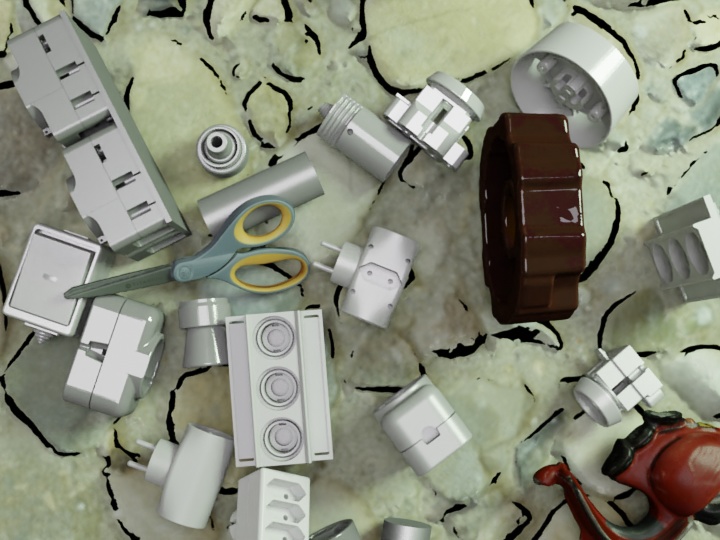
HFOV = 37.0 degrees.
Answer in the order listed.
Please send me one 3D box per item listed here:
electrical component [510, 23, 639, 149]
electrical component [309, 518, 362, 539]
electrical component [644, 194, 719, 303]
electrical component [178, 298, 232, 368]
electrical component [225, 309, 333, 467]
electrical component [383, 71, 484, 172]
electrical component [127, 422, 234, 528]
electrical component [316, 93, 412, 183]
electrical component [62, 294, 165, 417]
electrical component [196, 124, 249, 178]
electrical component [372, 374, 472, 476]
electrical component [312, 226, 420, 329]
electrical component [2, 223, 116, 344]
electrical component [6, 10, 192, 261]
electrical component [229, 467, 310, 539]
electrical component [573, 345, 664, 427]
[{"bbox_3d":[0.179,-0.154,0.894,0.099,0.099,0.064,44,81,2],"label":"electrical component"},{"bbox_3d":[-0.020,0.239,0.884,0.055,0.055,0.047,-27,90,-2],"label":"electrical component"},{"bbox_3d":[0.285,-0.019,0.870,0.063,0.121,0.078,-19,86,-4],"label":"electrical component"},{"bbox_3d":[-0.128,0.053,0.900,0.045,0.045,0.055,-6,86,-1],"label":"electrical component"},{"bbox_3d":[-0.066,0.097,0.888,0.079,0.063,0.121,-5,86,-1],"label":"electrical component"},{"bbox_3d":[0.068,-0.130,0.909,0.078,0.058,0.057,38,89,3],"label":"electrical component"},{"bbox_3d":[-0.152,0.164,0.892,0.079,0.044,0.077,20,86,1],"label":"electrical component"},{"bbox_3d":[-0.001,-0.115,0.914,0.081,0.043,0.043,36,86,2],"label":"electrical component"},{"bbox_3d":[-0.200,0.071,0.893,0.059,0.053,0.095,18,86,1],"label":"electrical component"},{"bbox_3d":[-0.116,-0.102,0.902,0.043,0.062,0.043,0,86,0],"label":"electrical component"},{"bbox_3d":[0.049,0.124,0.871,0.054,0.095,0.059,-37,87,-3],"label":"electrical component"},{"bbox_3d":[0.000,0.000,0.906,0.079,0.043,0.077,22,86,1],"label":"electrical component"},{"bbox_3d":[-0.252,0.015,0.893,0.062,0.061,0.096,19,86,1],"label":"electrical component"},{"bbox_3d":[-0.214,-0.102,0.880,0.060,0.105,0.186,-28,87,-2],"label":"electrical component"},{"bbox_3d":[-0.081,0.206,0.879,0.047,0.077,0.065,19,55,-31],"label":"electrical component"},{"bbox_3d":[0.213,0.098,0.900,0.055,0.048,0.066,-39,87,-11],"label":"electrical component"}]
